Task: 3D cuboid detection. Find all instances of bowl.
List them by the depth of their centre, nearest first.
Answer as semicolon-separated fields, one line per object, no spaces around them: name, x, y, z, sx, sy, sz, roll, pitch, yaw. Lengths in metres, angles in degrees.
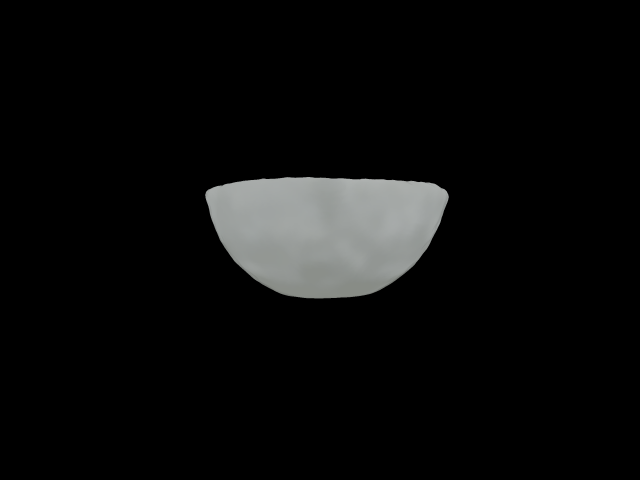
bowl;0.004;0.001;0.400;0.167;0.075;0.167;0;0;0
